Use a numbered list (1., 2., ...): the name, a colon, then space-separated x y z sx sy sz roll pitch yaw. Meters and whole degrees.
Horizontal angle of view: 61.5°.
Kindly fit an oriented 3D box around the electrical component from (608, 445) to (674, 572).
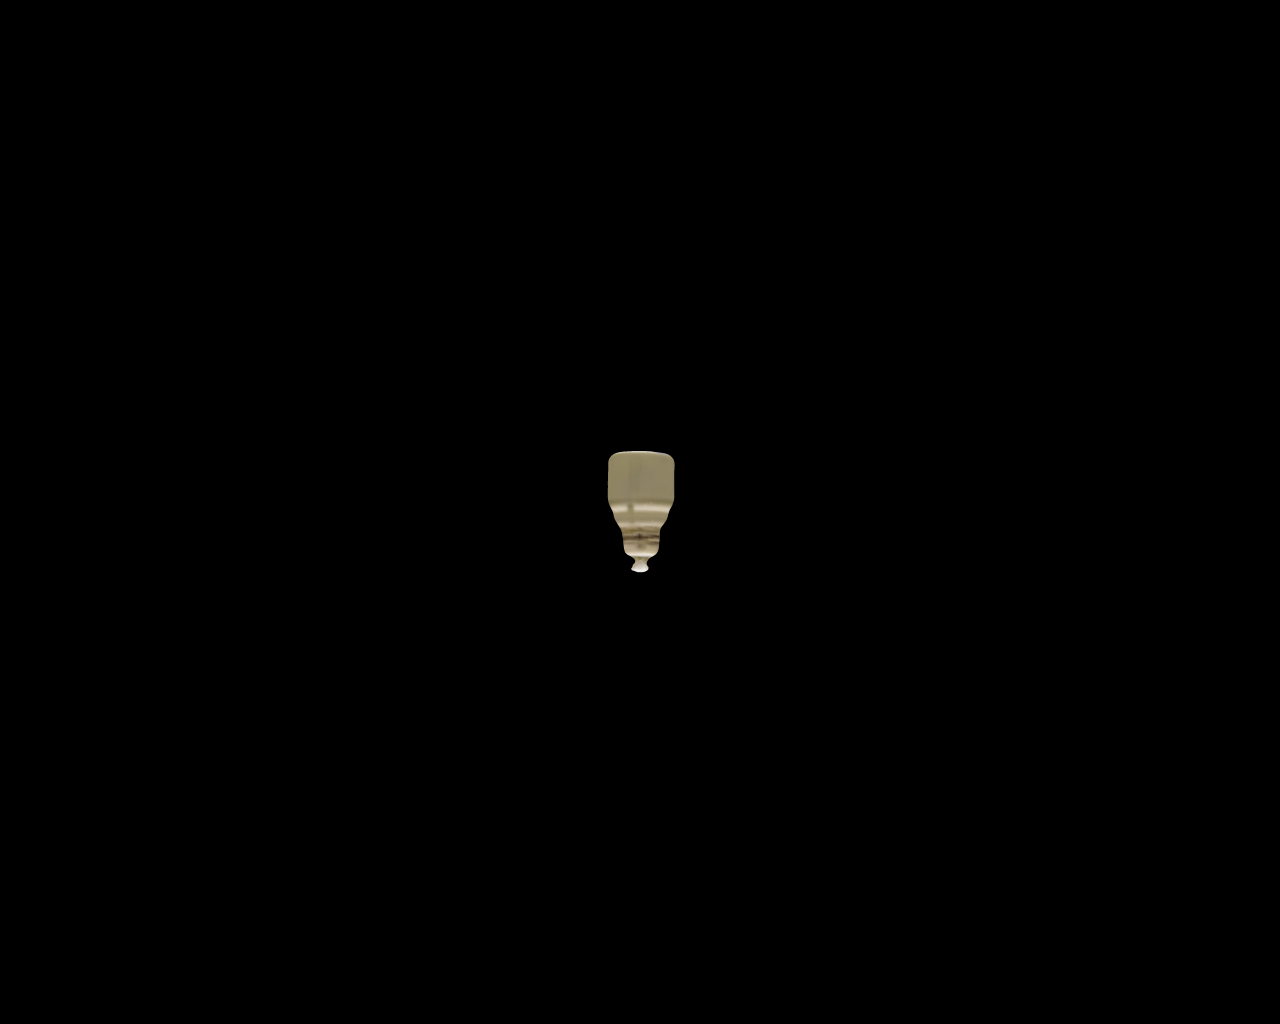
1. electrical component: 0.001 -0.003 0.650 0.040 0.078 0.040 0 -5 0
